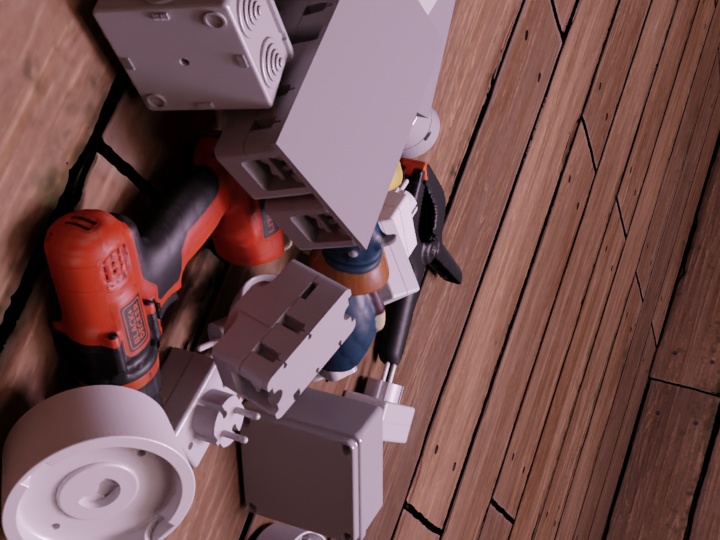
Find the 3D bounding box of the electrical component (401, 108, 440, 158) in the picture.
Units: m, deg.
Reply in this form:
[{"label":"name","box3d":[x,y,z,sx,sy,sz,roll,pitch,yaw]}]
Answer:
[{"label":"electrical component","box3d":[0.038,-0.134,0.969,0.047,0.055,0.055,31,74,-61]}]

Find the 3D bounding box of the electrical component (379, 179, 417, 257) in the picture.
[{"label":"electrical component","box3d":[0.028,-0.052,0.996,0.076,0.047,0.065,-57,150,-33]}]

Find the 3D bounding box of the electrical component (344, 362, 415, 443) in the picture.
[{"label":"electrical component","box3d":[0.021,0.129,1.076,0.083,0.047,0.075,26,79,-65]}]

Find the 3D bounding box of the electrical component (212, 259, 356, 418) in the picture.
[{"label":"electrical component","box3d":[-0.053,0.044,0.723,0.089,0.056,0.050,-49,153,-26]}]

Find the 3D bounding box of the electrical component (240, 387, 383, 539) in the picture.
[{"label":"electrical component","box3d":[-0.039,0.156,0.886,0.056,0.109,0.108,-46,142,-53]}]

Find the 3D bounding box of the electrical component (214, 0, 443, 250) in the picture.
[{"label":"electrical component","box3d":[-0.018,-0.118,0.713,0.105,0.060,0.186,49,50,-41]}]

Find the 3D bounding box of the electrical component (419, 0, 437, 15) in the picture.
[{"label":"electrical component","box3d":[0.044,-0.282,0.793,0.186,0.060,0.105,-60,149,-23]}]

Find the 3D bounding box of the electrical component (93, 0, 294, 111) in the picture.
[{"label":"electrical component","box3d":[-0.096,-0.137,0.625,0.099,0.100,0.048,67,30,-53]}]

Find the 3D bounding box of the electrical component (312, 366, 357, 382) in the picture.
[{"label":"electrical component","box3d":[-0.036,0.052,0.888,0.058,0.078,0.057,-24,111,-22]}]

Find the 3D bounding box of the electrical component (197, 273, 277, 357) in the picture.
[{"label":"electrical component","box3d":[-0.086,0.049,0.796,0.079,0.044,0.077,-23,152,-27]}]

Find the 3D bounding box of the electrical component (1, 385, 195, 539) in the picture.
[{"label":"electrical component","box3d":[-0.156,0.115,0.629,0.108,0.060,0.108,-13,131,-15]}]

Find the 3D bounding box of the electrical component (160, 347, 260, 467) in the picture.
[{"label":"electrical component","box3d":[-0.107,0.100,0.748,0.065,0.077,0.047,-63,153,-28]}]

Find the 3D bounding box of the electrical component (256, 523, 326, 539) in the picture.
[{"label":"electrical component","box3d":[-0.064,0.275,0.947,0.099,0.064,0.099,-42,138,-52]}]

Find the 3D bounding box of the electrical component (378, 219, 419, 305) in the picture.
[{"label":"electrical component","box3d":[0.000,0.000,0.885,0.077,0.047,0.065,-15,83,-51]}]
